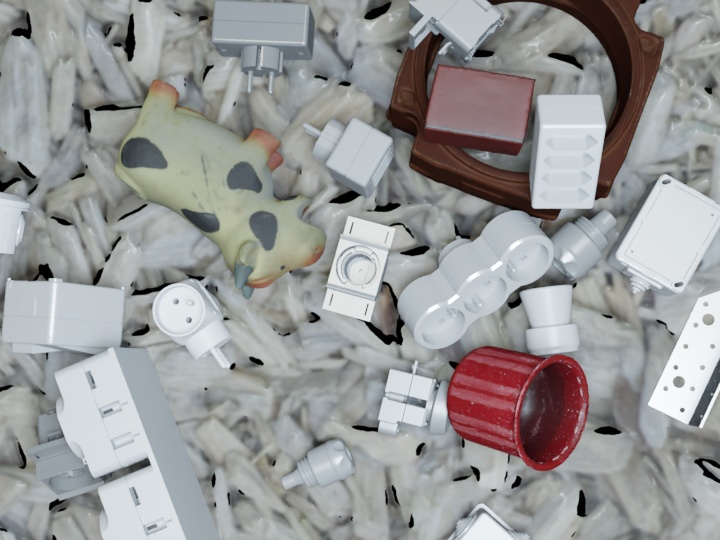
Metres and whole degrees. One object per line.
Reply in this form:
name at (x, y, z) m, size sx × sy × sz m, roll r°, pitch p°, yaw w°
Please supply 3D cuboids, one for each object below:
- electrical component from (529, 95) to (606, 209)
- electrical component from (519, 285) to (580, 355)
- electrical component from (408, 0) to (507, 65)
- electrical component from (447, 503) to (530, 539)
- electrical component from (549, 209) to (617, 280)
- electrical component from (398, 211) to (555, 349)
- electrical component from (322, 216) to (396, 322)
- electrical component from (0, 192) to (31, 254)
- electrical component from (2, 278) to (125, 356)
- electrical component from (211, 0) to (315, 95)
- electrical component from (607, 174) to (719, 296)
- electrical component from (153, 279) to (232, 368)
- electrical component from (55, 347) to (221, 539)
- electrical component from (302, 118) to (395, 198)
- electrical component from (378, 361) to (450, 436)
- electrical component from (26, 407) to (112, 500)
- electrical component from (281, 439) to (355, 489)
electrical component at (0.156, -0.102, 0.823) m, size 0.047 × 0.083 × 0.075 m, roll 0°, pitch 47°, yaw 4°
electrical component at (0.160, 0.043, 0.905) m, size 0.045 × 0.045 × 0.055 m, roll -7°, pitch 85°, yaw 3°
electrical component at (0.077, -0.201, 0.849) m, size 0.064 × 0.042 × 0.081 m, roll 42°, pitch 89°, yaw 3°
electrical component at (0.106, 0.256, 0.889) m, size 0.100 × 0.048 × 0.099 m, roll 41°, pitch 87°, yaw 7°
electrical component at (0.189, -0.025, 0.910) m, size 0.062 × 0.043 × 0.043 m, roll -43°, pitch 84°, yaw -2°
electrical component at (0.090, -0.001, 0.909) m, size 0.138 × 0.052 × 0.073 m, roll -38°, pitch 43°, yaw 7°
electrical component at (0.000, 0.000, 0.909) m, size 0.042 × 0.064 × 0.081 m, roll 16°, pitch 87°, yaw 4°
electrical component at (-0.328, -0.045, 0.926) m, size 0.080 × 0.080 × 0.051 m, roll 11°, pitch 91°, yaw 4°
electrical component at (-0.245, 0.042, 0.909) m, size 0.062 × 0.096 × 0.061 m, roll 0°, pitch 84°, yaw 33°
electrical component at (-0.085, -0.191, 0.939) m, size 0.083 × 0.047 × 0.075 m, roll 3°, pitch 85°, yaw 4°
electrical component at (0.251, -0.022, 0.897) m, size 0.062 × 0.061 × 0.096 m, roll 30°, pitch 88°, yaw 5°
electrical component at (-0.134, 0.050, 0.906) m, size 0.043 × 0.077 × 0.079 m, roll -36°, pitch 84°, yaw 0°
electrical component at (-0.183, 0.162, 0.885) m, size 0.060 × 0.105 × 0.186 m, roll -22°, pitch 84°, yaw 1°
electrical component at (-0.015, -0.104, 0.918) m, size 0.077 × 0.065 × 0.047 m, roll 30°, pitch 87°, yaw 6°
electrical component at (0.050, 0.111, 0.906) m, size 0.055 × 0.048 × 0.066 m, roll 13°, pitch 85°, yaw 12°
electrical component at (-0.246, 0.152, 0.907) m, size 0.042 × 0.081 × 0.063 m, roll -18°, pitch 56°, yaw 0°
electrical component at (-0.037, 0.169, 0.911) m, size 0.061 × 0.035 × 0.035 m, roll -25°, pitch 84°, yaw 3°
